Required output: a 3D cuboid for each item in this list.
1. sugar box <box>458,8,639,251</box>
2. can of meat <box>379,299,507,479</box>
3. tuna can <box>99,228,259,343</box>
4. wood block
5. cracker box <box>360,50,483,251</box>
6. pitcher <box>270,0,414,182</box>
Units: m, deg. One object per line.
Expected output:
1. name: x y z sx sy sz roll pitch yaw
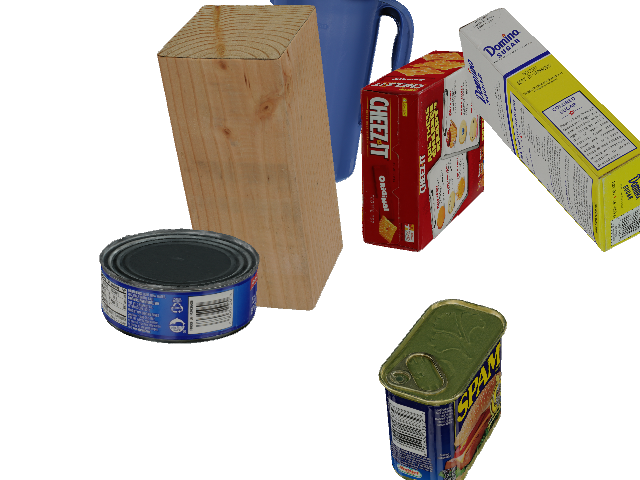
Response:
1. sugar box: 0.167 -0.082 0.768 0.048 0.176 0.093 -28 -36 -4
2. can of meat: 0.084 0.104 0.715 0.058 0.084 0.102 14 39 28
3. tuna can: -0.076 0.024 0.581 0.086 0.034 0.086 3 20 -1
4. wood block: -0.046 -0.059 0.788 0.090 0.206 0.090 5 35 18
5. cracker box: 0.111 -0.102 1.130 0.072 0.164 0.213 7 22 25
6. pitcher: 0.010 -0.194 1.288 0.144 0.243 0.149 -8 29 -26
